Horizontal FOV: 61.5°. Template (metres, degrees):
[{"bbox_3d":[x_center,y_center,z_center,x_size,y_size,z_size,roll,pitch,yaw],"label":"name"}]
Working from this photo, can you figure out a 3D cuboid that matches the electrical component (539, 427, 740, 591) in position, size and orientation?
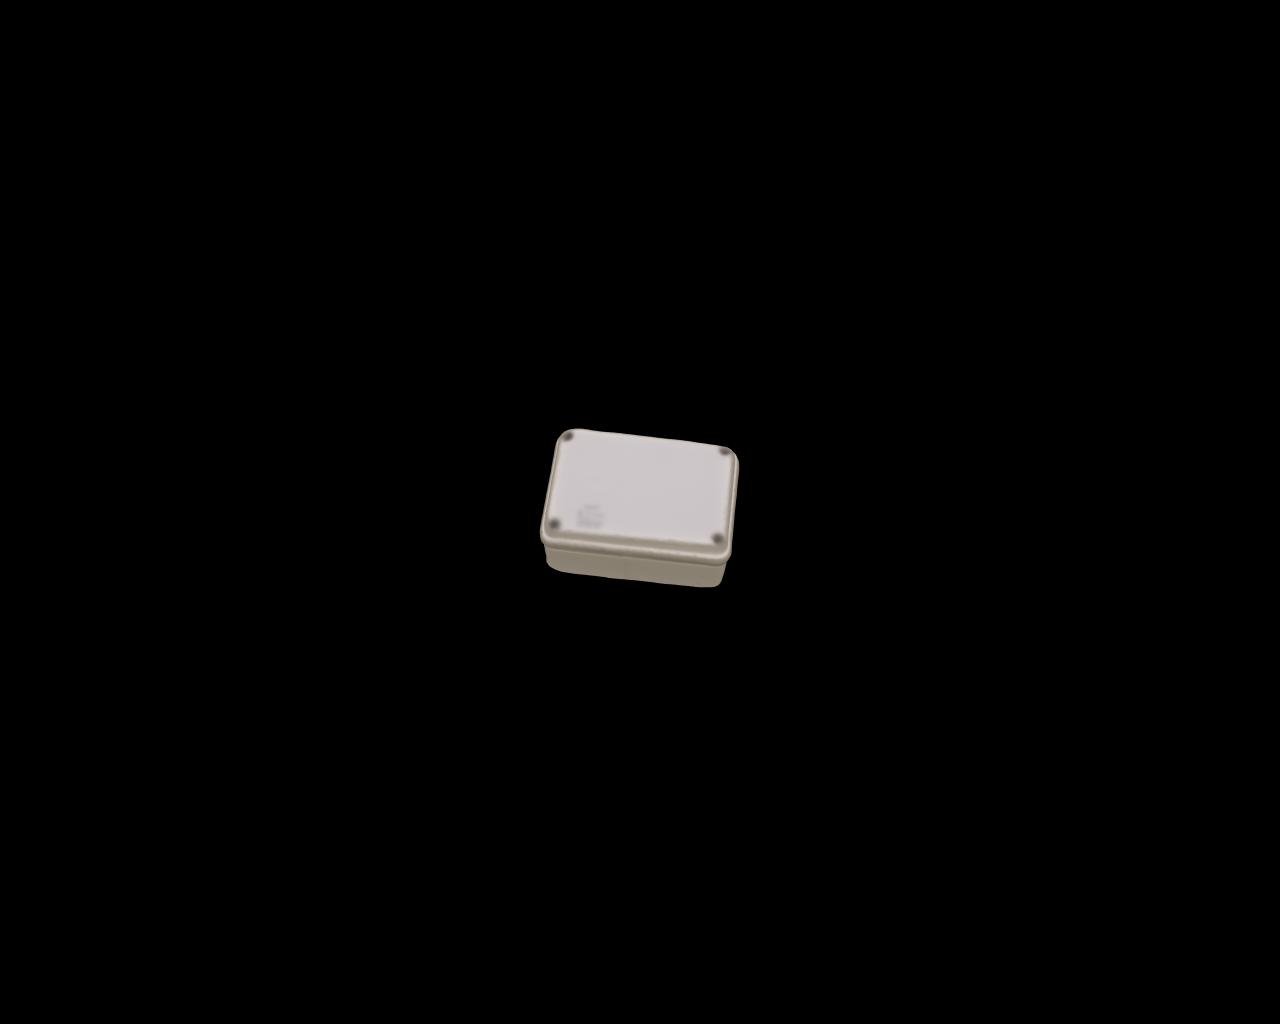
[{"bbox_3d":[0.001,-0.003,0.650,0.113,0.078,0.057,6,-27,3],"label":"electrical component"}]
